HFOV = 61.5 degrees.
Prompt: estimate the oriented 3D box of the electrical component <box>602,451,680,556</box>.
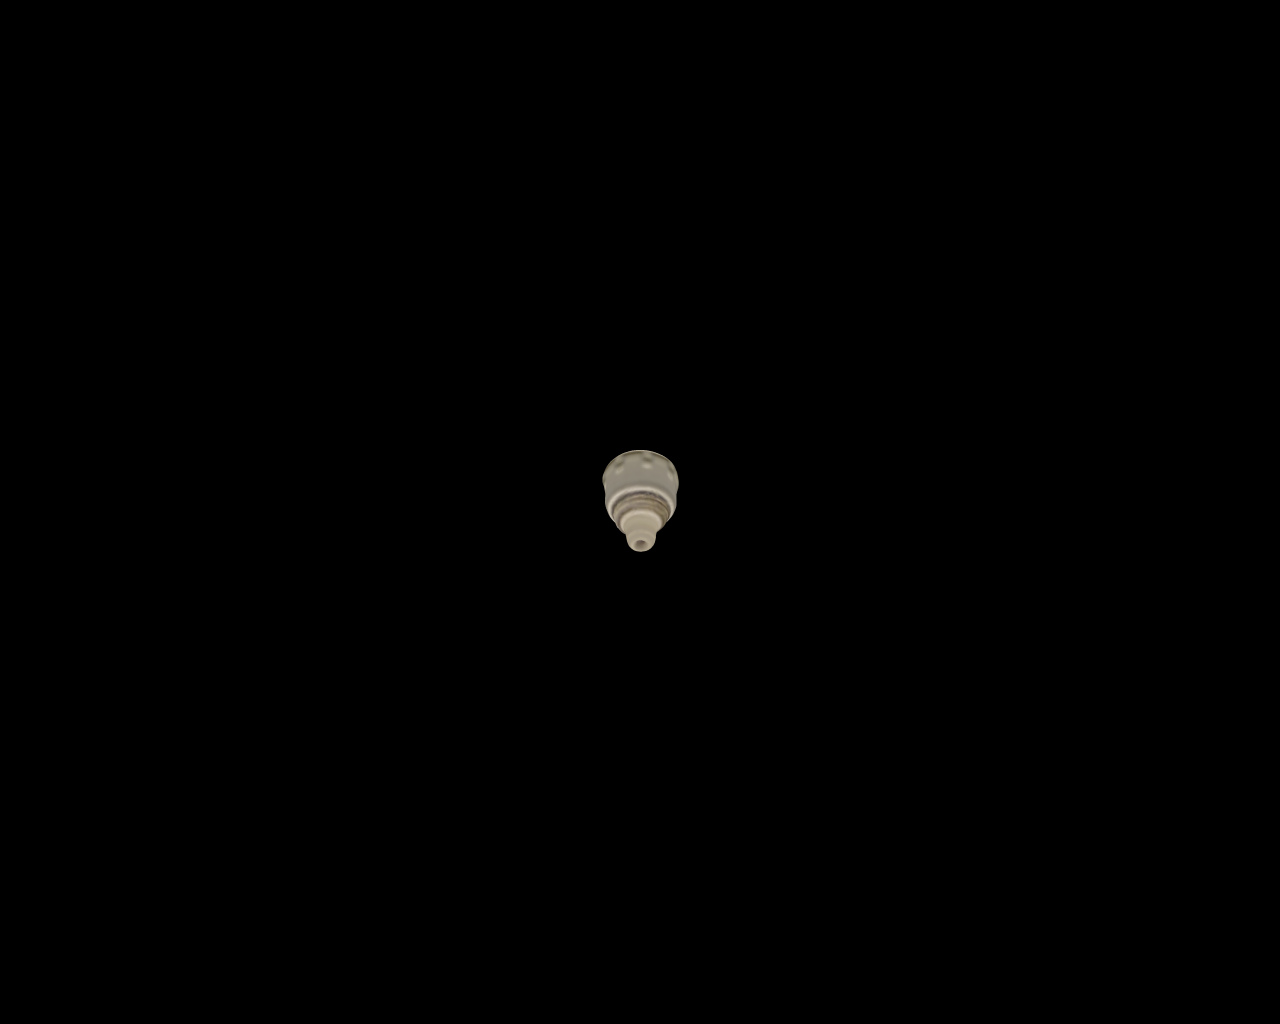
[{"bbox_3d":[0.001,-0.003,0.650,0.048,0.062,0.048,0,-42,0],"label":"electrical component"}]
